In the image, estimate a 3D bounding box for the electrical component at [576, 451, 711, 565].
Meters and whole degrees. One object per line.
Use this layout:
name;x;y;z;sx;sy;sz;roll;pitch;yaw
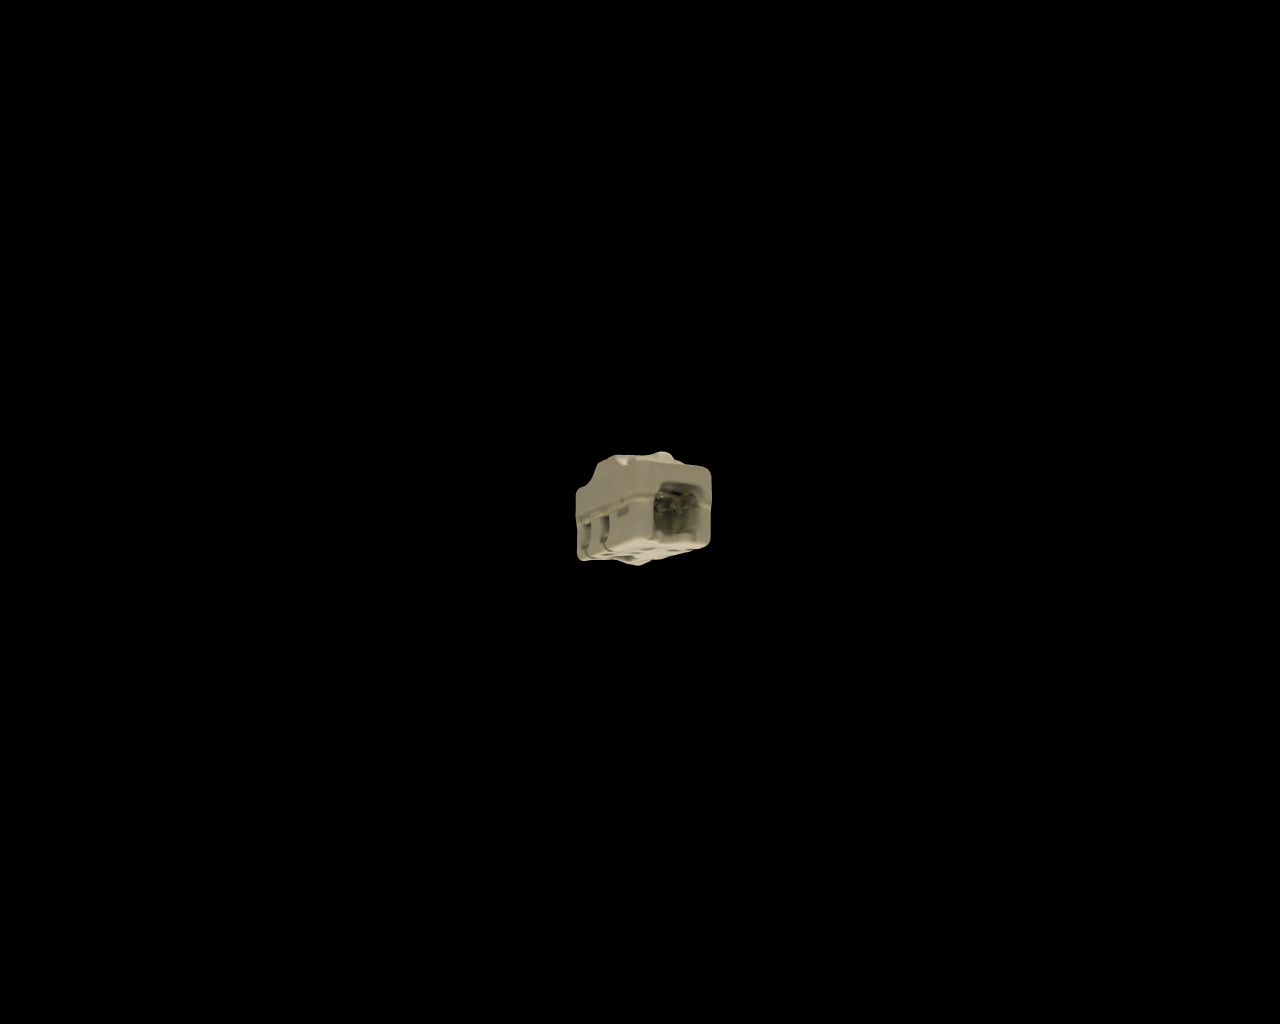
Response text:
electrical component;0.001;-0.003;0.650;0.050;0.056;0.089;6;-13;-27
